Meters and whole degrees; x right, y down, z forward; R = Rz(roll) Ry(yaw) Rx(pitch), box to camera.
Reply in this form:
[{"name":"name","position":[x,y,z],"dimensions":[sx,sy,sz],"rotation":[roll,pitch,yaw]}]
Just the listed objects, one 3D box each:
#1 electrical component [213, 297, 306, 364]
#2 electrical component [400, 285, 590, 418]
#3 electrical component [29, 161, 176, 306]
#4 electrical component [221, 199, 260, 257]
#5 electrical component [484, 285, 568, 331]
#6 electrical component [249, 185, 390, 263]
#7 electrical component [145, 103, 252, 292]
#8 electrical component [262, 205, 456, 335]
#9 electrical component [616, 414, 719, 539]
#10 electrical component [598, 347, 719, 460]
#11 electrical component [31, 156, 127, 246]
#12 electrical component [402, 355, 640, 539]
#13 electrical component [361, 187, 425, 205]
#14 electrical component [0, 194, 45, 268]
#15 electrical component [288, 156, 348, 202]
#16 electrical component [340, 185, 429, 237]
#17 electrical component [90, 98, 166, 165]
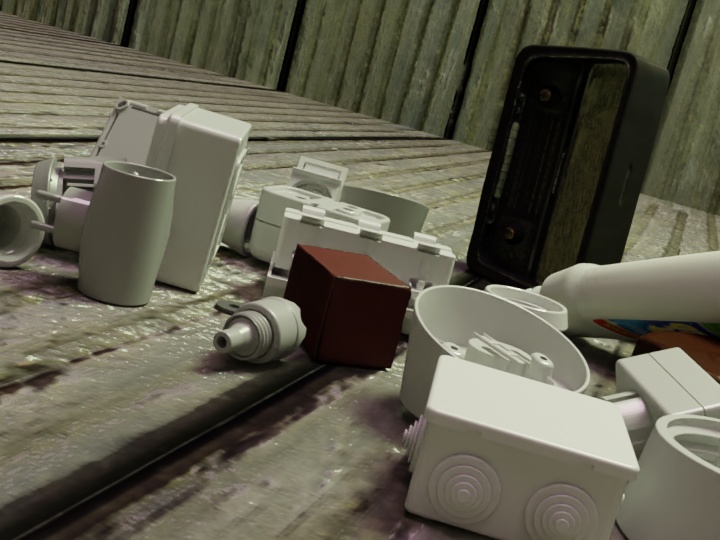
[{"name":"electrical component","position":[-0.057,0.034,0.579],"dimensions":[0.035,0.035,0.061],"rotation":[20,15,25]},{"name":"electrical component","position":[0.070,0.054,0.570],"dimensions":[0.099,0.064,0.099],"rotation":[14,11,-3]},{"name":"electrical component","position":[-0.155,-0.027,0.636],"dimensions":[0.079,0.077,0.044],"rotation":[15,12,0]},{"name":"electrical component","position":[-0.106,-0.039,0.839],"dimensions":[0.055,0.045,0.045],"rotation":[18,12,17]},{"name":"electrical component","position":[0.095,0.044,0.666],"dimensions":[0.058,0.057,0.078],"rotation":[17,12,11]},{"name":"electrical component","position":[-0.032,-0.023,0.814],"dimensions":[0.095,0.059,0.054],"rotation":[18,12,17]},{"name":"electrical component","position":[-0.116,-0.052,0.730],"dimensions":[0.056,0.108,0.108],"rotation":[16,11,-6]},{"name":"electrical component","position":[0.000,0.000,0.738],"dimensions":[0.121,0.063,0.078],"rotation":[14,11,-5]},{"name":"electrical component","position":[0.177,0.101,0.486],"dimensions":[0.108,0.060,0.108],"rotation":[14,12,-3]},{"name":"electrical component","position":[0.150,0.082,0.572],"dimensions":[0.077,0.047,0.065],"rotation":[-11,24,-8]},{"name":"electrical component","position":[-0.184,-0.044,0.708],"dimensions":[0.057,0.058,0.078],"rotation":[3,-27,-9]},{"name":"electrical component","position":[0.069,0.082,0.473],"dimensions":[0.100,0.048,0.099],"rotation":[16,12,5]},{"name":"electrical component","position":[0.027,-0.052,1.058],"dimensions":[0.066,0.047,0.076],"rotation":[15,12,0]},{"name":"electrical component","position":[-0.228,-0.030,0.655],"dimensions":[0.065,0.044,0.044],"rotation":[18,11,42]},{"name":"electrical component","position":[-0.041,-0.048,0.896],"dimensions":[0.042,0.081,0.063],"rotation":[17,-17,5]},{"name":"electrical component","position":[0.009,-0.047,0.968],"dimensions":[0.099,0.064,0.099],"rotation":[14,12,-3]},{"name":"electrical component","position":[-0.170,-0.073,0.833],"dimensions":[0.062,0.096,0.061],"rotation":[19,-16,17]}]
